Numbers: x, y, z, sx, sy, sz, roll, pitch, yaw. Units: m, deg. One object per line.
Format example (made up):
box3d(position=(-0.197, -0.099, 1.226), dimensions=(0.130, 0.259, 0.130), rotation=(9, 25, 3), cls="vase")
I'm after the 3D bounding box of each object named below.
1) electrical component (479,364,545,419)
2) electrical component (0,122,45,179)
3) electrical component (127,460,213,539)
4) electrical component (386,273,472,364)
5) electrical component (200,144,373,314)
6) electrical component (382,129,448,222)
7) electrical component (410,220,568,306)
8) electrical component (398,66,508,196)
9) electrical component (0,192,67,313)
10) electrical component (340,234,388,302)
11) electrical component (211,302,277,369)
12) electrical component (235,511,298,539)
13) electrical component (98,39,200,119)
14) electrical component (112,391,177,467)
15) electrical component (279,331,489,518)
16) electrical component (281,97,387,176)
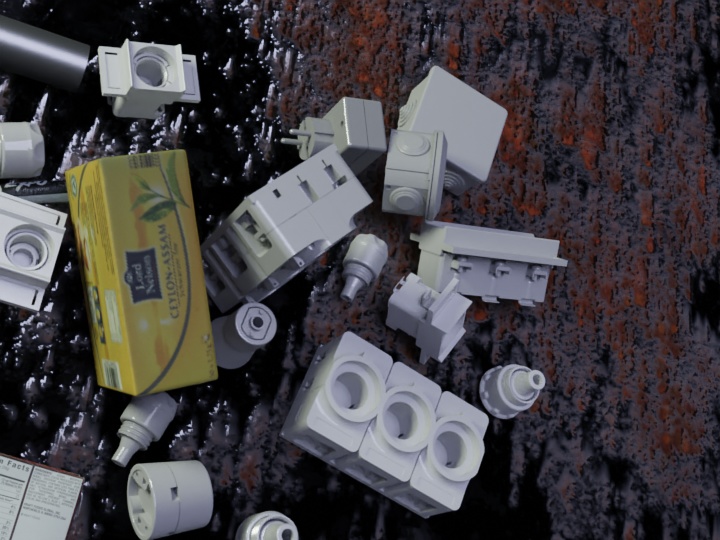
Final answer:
box3d(position=(0.140, 0.105, 0.961), dimensions=(0.048, 0.062, 0.048), rotation=(10, 67, -26), cls="electrical component")
box3d(position=(-0.275, -0.091, 0.820), dimensions=(0.062, 0.043, 0.043), rotation=(-5, 74, -29), cls="electrical component")
box3d(position=(-0.140, 0.168, 0.793), dimensions=(0.047, 0.055, 0.055), rotation=(-2, 73, -33), cls="electrical component")
box3d(position=(0.058, 0.039, 0.935), dimensions=(0.064, 0.081, 0.042), rotation=(29, 55, 18), cls="electrical component")
box3d(position=(-0.064, -0.026, 0.846), dimensions=(0.089, 0.150, 0.061), rotation=(-36, 90, -33), cls="electrical component")
box3d(position=(0.048, -0.085, 0.947), dimensions=(0.051, 0.080, 0.080), rotation=(7, 66, 2), cls="electrical component")
box3d(position=(0.115, -0.006, 0.983), dimensions=(0.121, 0.079, 0.063), rotation=(6, 98, -26), cls="electrical component")
box3d(position=(0.083, -0.130, 1.024), dimensions=(0.100, 0.048, 0.099), rotation=(29, 61, -16), cls="electrical component")
box3d(position=(-0.285, -0.020, 0.777), dimensions=(0.121, 0.063, 0.078), rotation=(20, 64, -21), cls="electrical component")
box3d(position=(0.000, 0.000, 0.941), dimensions=(0.035, 0.035, 0.061), rotation=(34, 62, -14), cls="electrical component")
box3d(position=(-0.093, 0.050, 0.853), dimensions=(0.044, 0.065, 0.044), rotation=(10, 68, -25), cls="electrical component")
box3d(position=(-0.067, 0.204, 0.813), dimensions=(0.043, 0.062, 0.043), rotation=(10, 68, -25), cls="electrical component")
box3d(position=(-0.177, -0.154, 0.884), dimensions=(0.081, 0.064, 0.042), rotation=(0, 73, -28), cls="electrical component")
box3d(position=(-0.165, 0.119, 0.808), dimensions=(0.035, 0.035, 0.061), rotation=(36, 62, -13), cls="electrical component")
box3d(position=(0.024, 0.129, 0.890), dimensions=(0.150, 0.062, 0.089), rotation=(32, 60, -15), cls="electrical component")
box3d(position=(-0.030, -0.112, 0.936), dimensions=(0.076, 0.083, 0.047), rotation=(3, 71, -27), cls="electrical component")
